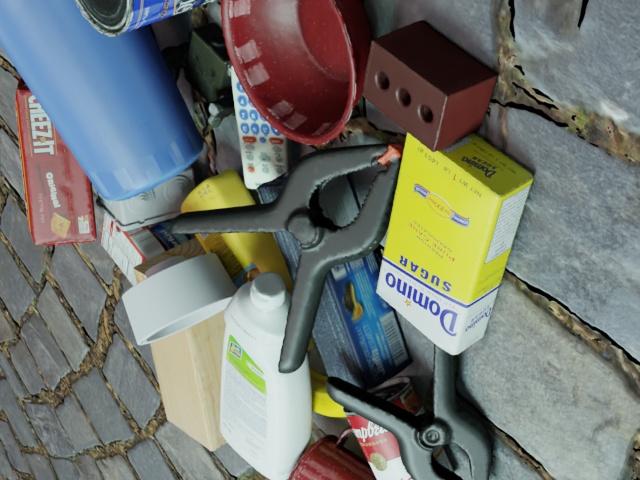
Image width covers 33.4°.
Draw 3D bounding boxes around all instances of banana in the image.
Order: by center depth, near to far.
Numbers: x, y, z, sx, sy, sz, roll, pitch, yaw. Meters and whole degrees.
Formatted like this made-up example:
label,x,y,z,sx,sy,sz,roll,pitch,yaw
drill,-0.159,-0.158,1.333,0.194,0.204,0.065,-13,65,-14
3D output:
label,x,y,z,sx,sy,sz,roll,pitch,yaw
banana,-0.012,0.140,1.079,0.198,0.037,0.069,12,130,51

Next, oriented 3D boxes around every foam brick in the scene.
label,x,y,z,sx,sy,sz,roll,pitch,yaw
foam brick,0.077,-0.110,0.759,0.078,0.051,0.053,42,143,28

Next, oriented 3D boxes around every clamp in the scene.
label,x,y,z,sx,sy,sz,roll,pitch,yaw
clamp,-0.006,0.001,0.870,0.210,0.036,0.164,-34,88,21
clamp,0.085,0.160,0.914,0.120,0.039,0.171,-21,99,18

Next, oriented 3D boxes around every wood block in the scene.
label,x,y,z,sx,sy,sz,roll,pitch,yaw
wood block,-0.126,0.114,1.174,0.091,0.090,0.206,25,132,44

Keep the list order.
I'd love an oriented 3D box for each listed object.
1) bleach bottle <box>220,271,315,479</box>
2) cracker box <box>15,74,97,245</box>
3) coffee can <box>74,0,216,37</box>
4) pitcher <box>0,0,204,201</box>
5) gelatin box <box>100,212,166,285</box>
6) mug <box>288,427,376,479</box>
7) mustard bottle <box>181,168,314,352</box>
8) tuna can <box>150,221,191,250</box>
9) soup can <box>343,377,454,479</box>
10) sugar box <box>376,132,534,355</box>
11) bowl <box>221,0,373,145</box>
label,x,y,z,sx,sy,sz,roll,pitch,yaw
bleach bottle,-0.047,0.125,1.008,0.103,0.068,0.251,36,145,23
cracker box,-0.287,-0.101,1.157,0.214,0.072,0.164,-130,35,-69
coffee can,-0.124,-0.235,0.864,0.103,0.140,0.103,34,138,37
pitcher,-0.207,-0.164,0.969,0.145,0.149,0.243,-15,111,36
gelatin box,-0.211,0.007,1.202,0.089,0.030,0.073,50,147,21
mug,0.027,0.245,1.069,0.082,0.093,0.117,27,96,29
mustard bottle,-0.063,0.029,1.051,0.191,0.058,0.096,58,149,6
tuna can,-0.171,0.022,1.220,0.086,0.033,0.086,34,138,37
soup can,0.073,0.185,0.970,0.069,0.068,0.102,-16,101,57
sugar box,0.098,0.000,0.818,0.093,0.048,0.176,40,141,30
bowl,-0.009,-0.159,0.838,0.162,0.055,0.162,34,138,36
